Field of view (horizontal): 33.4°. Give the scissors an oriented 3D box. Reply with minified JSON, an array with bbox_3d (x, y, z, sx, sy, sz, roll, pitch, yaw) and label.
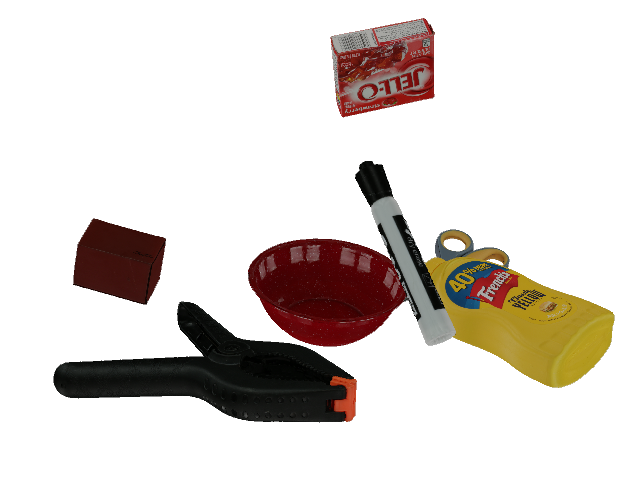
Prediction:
[{"bbox_3d":[0.127,0.029,1.209,0.201,0.016,0.096,-11,41,-33],"label":"scissors"}]

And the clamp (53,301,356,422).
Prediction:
[{"bbox_3d":[-0.066,0.091,0.791,0.210,0.036,0.164,7,20,20],"label":"clamp"}]

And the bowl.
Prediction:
[{"bbox_3d":[0.006,0.060,1.081,0.162,0.055,0.162,4,29,-2],"label":"bowl"}]

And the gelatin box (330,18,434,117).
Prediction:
[{"bbox_3d":[0.056,-0.153,0.947,0.089,0.030,0.073,-12,-41,-4],"label":"gelatin box"}]

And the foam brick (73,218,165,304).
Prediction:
[{"bbox_3d":[-0.200,0.021,1.062,0.078,0.051,0.053,16,33,1],"label":"foam brick"}]

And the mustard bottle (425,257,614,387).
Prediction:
[{"bbox_3d":[0.155,0.060,0.949,0.192,0.058,0.096,25,41,38],"label":"mustard bottle"}]

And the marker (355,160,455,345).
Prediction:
[{"bbox_3d":[0.049,0.005,0.641,0.020,0.121,0.020,-19,-20,-8],"label":"marker"}]
